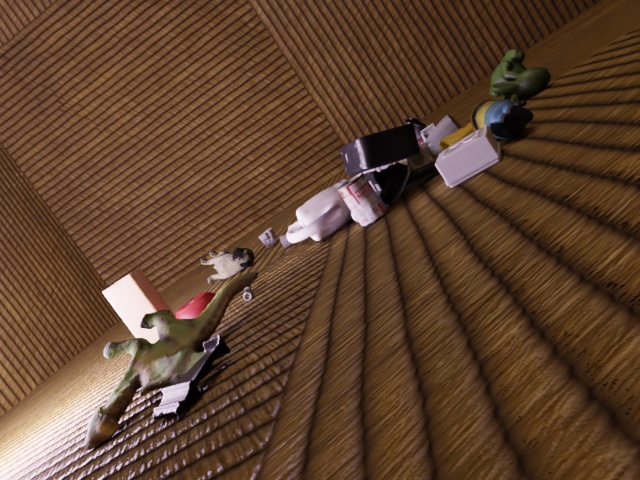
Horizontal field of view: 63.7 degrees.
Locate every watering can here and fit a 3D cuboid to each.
[{"bbox_3d":[0.004,-0.069,1.362,0.225,0.103,0.348,-34,8,-4],"label":"watering can"}]

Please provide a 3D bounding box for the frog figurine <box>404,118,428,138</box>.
[{"bbox_3d":[0.336,-0.365,1.916,0.140,0.123,0.156,-65,-5,-62],"label":"frog figurine"}]

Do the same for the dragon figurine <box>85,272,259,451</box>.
[{"bbox_3d":[-0.239,0.198,0.909,0.414,0.120,0.244,-39,26,-18],"label":"dragon figurine"}]
